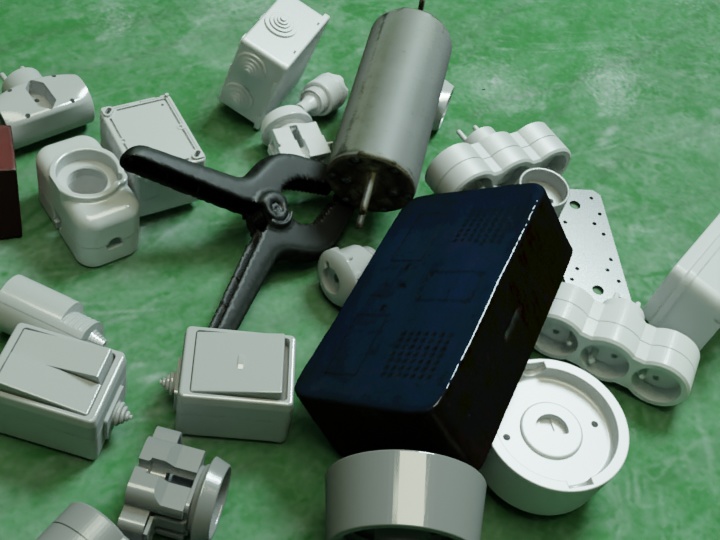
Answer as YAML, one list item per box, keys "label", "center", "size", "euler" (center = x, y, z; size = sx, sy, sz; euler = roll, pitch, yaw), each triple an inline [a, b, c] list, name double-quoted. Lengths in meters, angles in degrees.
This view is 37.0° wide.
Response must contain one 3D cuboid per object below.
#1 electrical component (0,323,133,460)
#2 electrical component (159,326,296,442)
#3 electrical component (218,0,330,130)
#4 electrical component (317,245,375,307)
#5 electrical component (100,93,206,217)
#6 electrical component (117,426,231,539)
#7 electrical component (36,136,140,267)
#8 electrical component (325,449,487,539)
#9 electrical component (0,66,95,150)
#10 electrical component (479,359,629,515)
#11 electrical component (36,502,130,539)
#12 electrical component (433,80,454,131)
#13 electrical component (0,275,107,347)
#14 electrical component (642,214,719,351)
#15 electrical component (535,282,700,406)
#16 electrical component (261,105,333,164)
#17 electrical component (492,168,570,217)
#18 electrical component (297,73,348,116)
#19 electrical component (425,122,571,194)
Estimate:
- label: "electrical component"
  center: [-0.204, 0.084, 0.746]
  size: [0.096, 0.061, 0.061]
  euler: [16, 51, 1]
- label: "electrical component"
  center: [-0.095, 0.080, 0.773]
  size: [0.096, 0.061, 0.061]
  euler: [6, 51, -8]
- label: "electrical component"
  center: [-0.079, -0.189, 0.967]
  size: [0.048, 0.099, 0.099]
  euler: [33, 52, -2]
- label: "electrical component"
  center: [0.000, 0.000, 0.869]
  size: [0.062, 0.048, 0.048]
  euler: [-20, 58, -36]
- label: "electrical component"
  center: [-0.176, -0.098, 0.896]
  size: [0.062, 0.061, 0.096]
  euler: [-18, 58, -24]
- label: "electrical component"
  center: [-0.120, 0.148, 0.716]
  size: [0.057, 0.058, 0.078]
  euler: [14, 51, 3]
- label: "electrical component"
  center: [-0.217, -0.059, 0.857]
  size: [0.054, 0.059, 0.095]
  euler: [-24, 60, -27]
- label: "electrical component"
  center: [0.028, 0.167, 0.704]
  size: [0.108, 0.108, 0.060]
  euler: [8, 57, -5]
- label: "electrical component"
  center: [-0.281, -0.147, 0.923]
  size: [0.077, 0.043, 0.079]
  euler: [-26, 63, -29]
- label: "electrical component"
  center: [0.134, 0.126, 0.785]
  size: [0.108, 0.060, 0.108]
  euler: [6, 51, -7]
- label: "electrical component"
  center: [-0.149, 0.212, 0.655]
  size: [0.138, 0.052, 0.073]
  euler: [37, 54, 8]
- label: "electrical component"
  center: [0.039, -0.152, 0.996]
  size: [0.077, 0.044, 0.079]
  euler: [20, 51, 4]
- label: "electrical component"
  center: [-0.223, 0.039, 0.789]
  size: [0.081, 0.043, 0.043]
  euler: [24, 51, 7]
- label: "electrical component"
  center: [0.295, 0.008, 0.903]
  size: [0.057, 0.078, 0.113]
  euler: [39, 54, 15]
- label: "electrical component"
  center: [0.208, 0.047, 0.869]
  size: [0.138, 0.052, 0.073]
  euler: [25, 51, 8]
- label: "electrical component"
  center: [-0.058, -0.110, 0.943]
  size: [0.066, 0.048, 0.055]
  euler: [-14, 64, -22]
- label: "electrical component"
  center: [0.128, -0.050, 0.913]
  size: [0.079, 0.077, 0.044]
  euler: [13, 51, -2]
- label: "electrical component"
  center: [-0.039, -0.157, 0.984]
  size: [0.035, 0.035, 0.061]
  euler: [33, 41, 14]
- label: "electrical component"
  center: [0.116, -0.104, 0.966]
  size: [0.138, 0.052, 0.073]
  euler: [-18, 57, -28]
